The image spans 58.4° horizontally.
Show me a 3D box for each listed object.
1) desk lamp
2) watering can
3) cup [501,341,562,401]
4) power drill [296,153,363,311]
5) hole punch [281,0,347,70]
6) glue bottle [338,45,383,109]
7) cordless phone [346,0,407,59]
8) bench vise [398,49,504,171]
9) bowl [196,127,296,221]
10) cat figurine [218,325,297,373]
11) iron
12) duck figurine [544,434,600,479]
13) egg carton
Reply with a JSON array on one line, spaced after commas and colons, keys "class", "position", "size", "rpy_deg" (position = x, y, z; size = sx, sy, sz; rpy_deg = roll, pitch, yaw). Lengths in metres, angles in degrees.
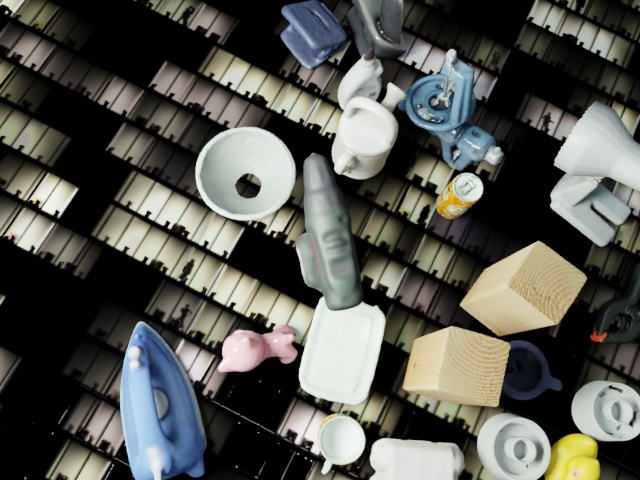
[{"class": "desk lamp", "position": [0.481, -0.112, 0.971], "size": [0.203, 0.213, 0.118], "rpy_deg": [40, 76, 5]}, {"class": "watering can", "position": [0.081, -0.189, 0.963], "size": [0.101, 0.194, 0.173], "rpy_deg": [14, 75, -1]}, {"class": "cup", "position": [0.324, 0.218, 0.935], "size": [0.117, 0.095, 0.092], "rpy_deg": [21, 75, 0]}, {"class": "power drill", "position": [0.008, 0.003, 0.901], "size": [0.075, 0.208, 0.229], "rpy_deg": [-13, 77, -8]}, {"class": "hole punch", "position": [-0.011, -0.393, 1.059], "size": [0.101, 0.091, 0.108], "rpy_deg": [-37, 82, -13]}, {"class": "glue bottle", "position": [0.077, -0.287, 0.998], "size": [0.078, 0.173, 0.037], "rpy_deg": [-18, 78, -9]}, {"class": "cordless phone", "position": [0.113, -0.425, 1.030], "size": [0.094, 0.185, 0.147], "rpy_deg": [-21, 79, -10]}, {"class": "bench vise", "position": [0.242, -0.227, 0.974], "size": [0.207, 0.219, 0.121], "rpy_deg": [28, 75, 2]}, {"class": "bowl", "position": [-0.126, -0.104, 0.984], "size": [0.167, 0.074, 0.167], "rpy_deg": [1, 76, -5]}, {"class": "cat figurine", "position": [-0.098, 0.168, 0.896], "size": [0.128, 0.117, 0.067], "rpy_deg": [-12, 77, -8]}, {"class": "iron", "position": [-0.253, 0.240, 0.852], "size": [0.119, 0.141, 0.258], "rpy_deg": [-16, 78, -9]}, {"class": "duck figurine", "position": [0.414, 0.361, 0.913], "size": [0.077, 0.086, 0.105], "rpy_deg": [41, 76, 6]}, {"class": "egg carton", "position": [0.151, 0.369, 0.894], "size": [0.150, 0.069, 0.107], "rpy_deg": [5, 76, -4]}]
